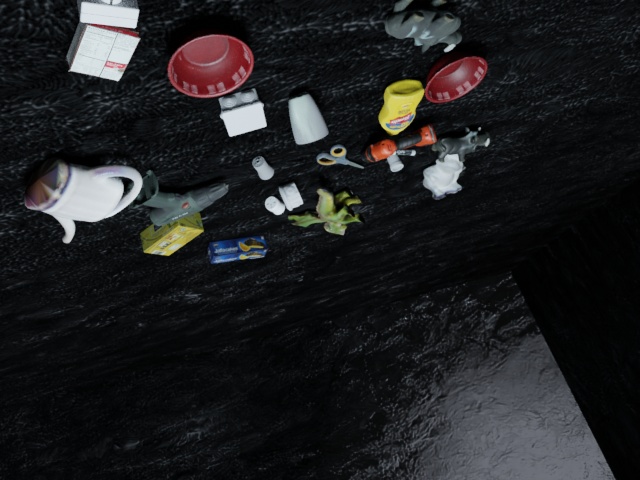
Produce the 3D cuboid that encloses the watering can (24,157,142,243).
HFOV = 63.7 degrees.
[{"bbox_3d":[-0.575,-0.085,1.199,0.344,0.106,0.223,-31,155,25],"label":"watering can"}]

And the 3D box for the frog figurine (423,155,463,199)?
[{"bbox_3d":[0.416,-0.236,1.742,0.137,0.125,0.156,-10,121,-3],"label":"frog figurine"}]

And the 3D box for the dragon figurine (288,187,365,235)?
[{"bbox_3d":[0.005,-0.086,1.718,0.241,0.124,0.407,-20,158,25],"label":"dragon figurine"}]
